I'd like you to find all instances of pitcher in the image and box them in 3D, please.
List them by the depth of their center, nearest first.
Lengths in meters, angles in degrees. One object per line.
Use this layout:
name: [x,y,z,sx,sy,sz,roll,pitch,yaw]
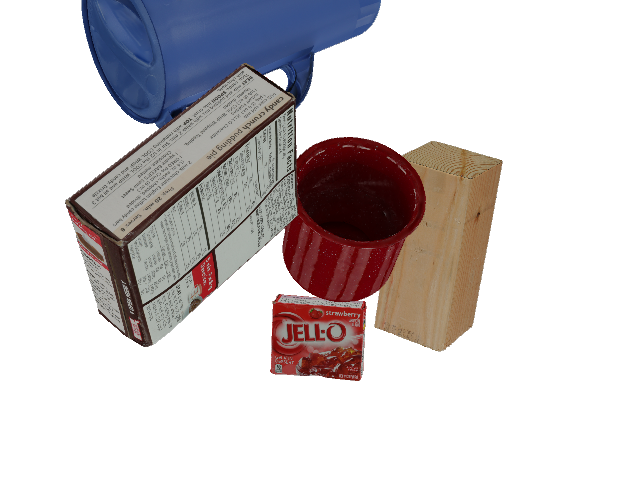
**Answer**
pitcher: [-0.065,-0.187,0.908,0.242,0.149,0.145,-24,44,-30]

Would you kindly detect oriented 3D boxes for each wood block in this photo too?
wood block: [0.131,0.006,1.195,0.090,0.206,0.090,19,26,27]

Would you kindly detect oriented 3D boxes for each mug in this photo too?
mug: [0.007,-0.015,0.738,0.117,0.093,0.082,22,-36,5]

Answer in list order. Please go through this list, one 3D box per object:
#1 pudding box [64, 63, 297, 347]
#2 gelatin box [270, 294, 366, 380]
pudding box: [-0.059,-0.015,0.498,0.039,0.113,0.090,33,-29,22]
gelatin box: [-0.002,0.093,1.021,0.089,0.073,0.030,4,14,7]
